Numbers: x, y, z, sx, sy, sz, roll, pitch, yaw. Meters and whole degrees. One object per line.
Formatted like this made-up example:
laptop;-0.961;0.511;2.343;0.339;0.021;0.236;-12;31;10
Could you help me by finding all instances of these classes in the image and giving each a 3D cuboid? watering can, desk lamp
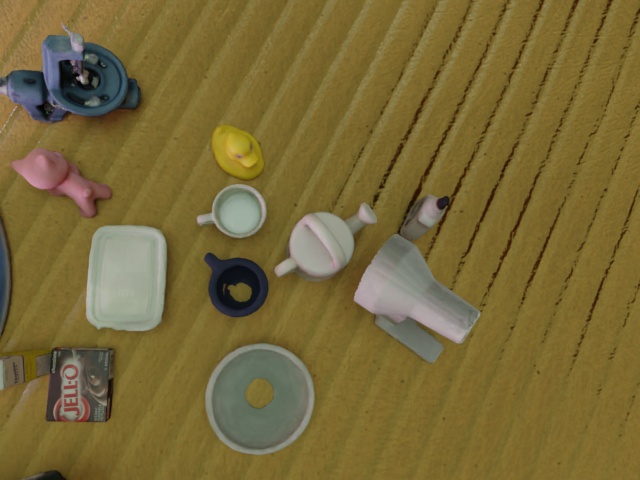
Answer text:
watering can;0.007;0.001;0.892;0.101;0.194;0.173;35;79;0
desk lamp;0.148;0.095;0.884;0.203;0.213;0.118;35;79;0

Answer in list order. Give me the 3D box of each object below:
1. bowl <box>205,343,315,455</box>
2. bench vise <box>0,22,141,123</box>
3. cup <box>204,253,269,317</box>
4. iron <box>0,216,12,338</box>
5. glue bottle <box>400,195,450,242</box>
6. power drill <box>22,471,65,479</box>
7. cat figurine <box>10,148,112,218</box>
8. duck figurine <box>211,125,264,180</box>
bowl;-0.094;0.246;0.904;0.167;0.074;0.167;1;81;-6
bench vise;-0.394;-0.240;0.869;0.207;0.219;0.121;-23;84;-9
cup;-0.139;0.070;0.916;0.118;0.095;0.092;44;80;2
iron;-0.544;0.036;0.851;0.119;0.141;0.258;-18;84;-8
glue bottle;0.177;-0.045;0.929;0.037;0.173;0.078;32;79;0
power drill;-0.433;0.387;0.777;0.230;0.208;0.075;-16;83;-8
cat figurine;-0.406;-0.098;0.899;0.128;0.117;0.067;31;79;-1
duck figurine;-0.138;-0.154;0.954;0.077;0.086;0.104;-42;88;-10
